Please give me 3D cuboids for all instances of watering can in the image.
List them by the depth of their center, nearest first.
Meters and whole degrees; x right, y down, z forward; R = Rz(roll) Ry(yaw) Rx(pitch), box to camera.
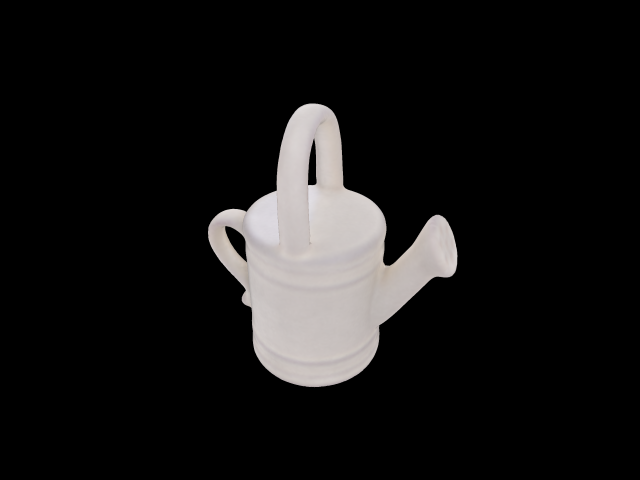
[{"bbox_3d":[0.004,0.000,0.402,0.173,0.194,0.101,-2,35,-2],"label":"watering can"}]
